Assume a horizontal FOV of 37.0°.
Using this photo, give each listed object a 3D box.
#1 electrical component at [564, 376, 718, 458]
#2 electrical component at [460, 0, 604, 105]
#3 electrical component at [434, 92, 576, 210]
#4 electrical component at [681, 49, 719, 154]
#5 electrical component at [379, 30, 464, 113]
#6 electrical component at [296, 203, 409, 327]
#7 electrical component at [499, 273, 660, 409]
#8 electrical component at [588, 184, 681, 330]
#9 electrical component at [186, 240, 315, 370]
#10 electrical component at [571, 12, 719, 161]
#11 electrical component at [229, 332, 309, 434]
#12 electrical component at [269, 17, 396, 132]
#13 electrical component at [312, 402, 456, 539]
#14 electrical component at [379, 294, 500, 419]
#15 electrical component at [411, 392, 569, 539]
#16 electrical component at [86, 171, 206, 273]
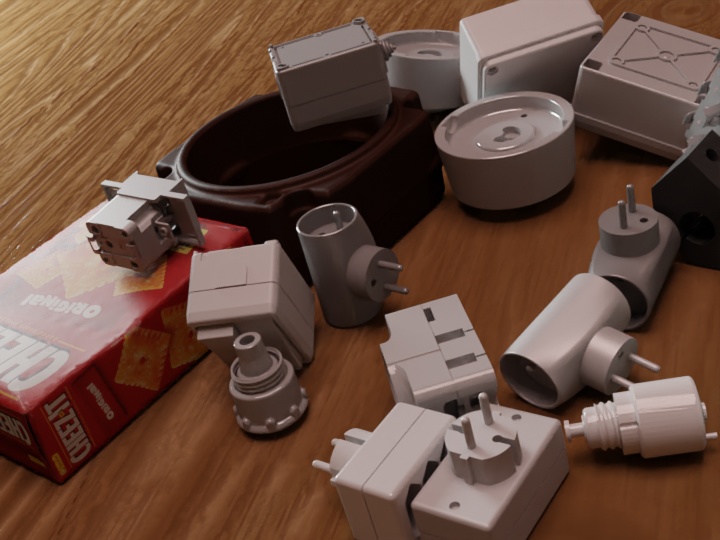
[{"bbox_3d":[0.150,0.081,0.580,0.078,0.040,0.040,-10,32,10],"label":"electrical component"},{"bbox_3d":[0.143,-0.175,0.912,0.109,0.108,0.056,-19,62,-4],"label":"electrical component"},{"bbox_3d":[0.117,-0.088,0.841,0.108,0.060,0.108,-11,32,7],"label":"electrical component"},{"bbox_3d":[0.265,-0.105,0.729,0.079,0.121,0.063,-21,68,-8],"label":"electrical component"},{"bbox_3d":[0.065,-0.181,1.003,0.108,0.060,0.108,1,26,0],"label":"electrical component"},{"bbox_3d":[0.000,0.000,0.740,0.079,0.077,0.043,13,41,38],"label":"electrical component"},{"bbox_3d":[0.137,0.049,0.634,0.079,0.043,0.077,27,56,34],"label":"electrical component"},{"bbox_3d":[0.172,-0.016,0.684,0.043,0.079,0.077,7,38,29],"label":"electrical component"},{"bbox_3d":[-0.069,0.032,0.721,0.062,0.096,0.061,-7,60,14],"label":"electrical component"},{"bbox_3d":[0.237,-0.146,0.853,0.109,0.056,0.108,23,46,20],"label":"electrical component"},{"bbox_3d":[-0.062,0.068,0.675,0.048,0.062,0.048,-12,32,7],"label":"electrical component"},{"bbox_3d":[-0.016,-0.151,0.837,0.096,0.061,0.061,-17,31,-1],"label":"electrical component"},{"bbox_3d":[0.009,0.110,0.593,0.077,0.047,0.065,10,40,36],"label":"electrical component"},{"bbox_3d":[0.046,0.063,0.647,0.056,0.050,0.089,-16,31,-2],"label":"electrical component"},{"bbox_3d":[0.066,0.099,0.557,0.047,0.075,0.083,10,40,35],"label":"electrical component"},{"bbox_3d":[-0.154,-0.033,0.758,0.081,0.042,0.063,11,45,32],"label":"electrical component"}]
